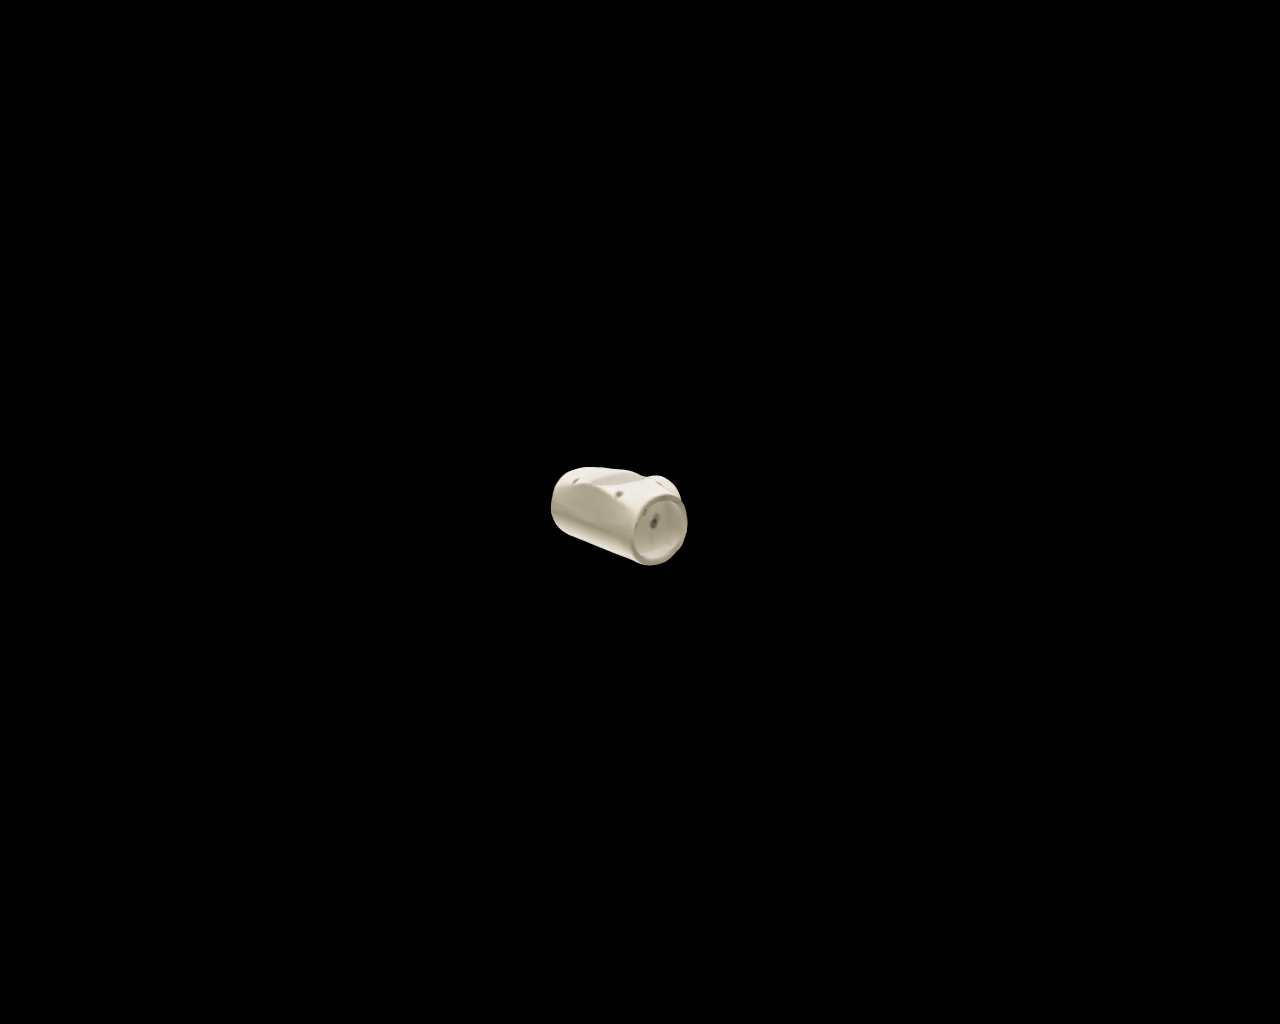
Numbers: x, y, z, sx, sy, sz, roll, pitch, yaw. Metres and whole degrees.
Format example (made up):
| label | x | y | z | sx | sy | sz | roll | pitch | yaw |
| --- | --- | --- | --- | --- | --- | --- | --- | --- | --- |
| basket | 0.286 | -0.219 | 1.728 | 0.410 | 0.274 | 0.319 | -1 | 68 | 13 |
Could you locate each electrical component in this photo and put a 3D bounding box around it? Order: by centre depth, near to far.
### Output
| label | x | y | z | sx | sy | sz | roll | pitch | yaw |
| --- | --- | --- | --- | --- | --- | --- | --- | --- | --- |
| electrical component | 0.001 | -0.003 | 0.650 | 0.079 | 0.043 | 0.077 | -14 | 22 | -38 |
